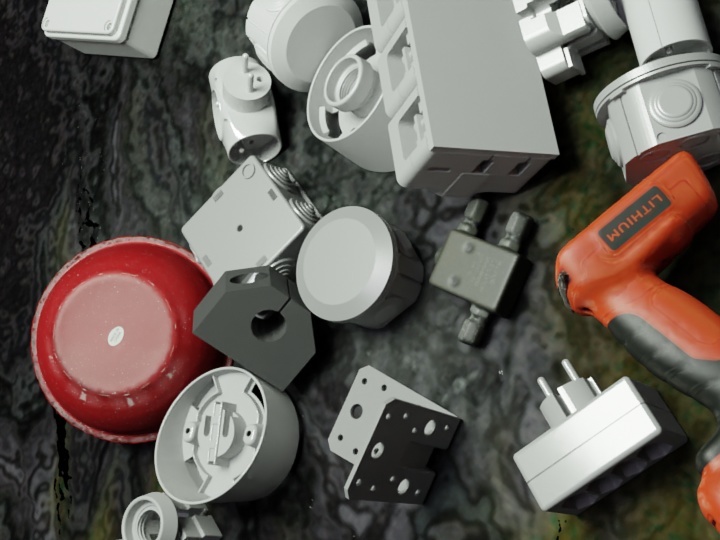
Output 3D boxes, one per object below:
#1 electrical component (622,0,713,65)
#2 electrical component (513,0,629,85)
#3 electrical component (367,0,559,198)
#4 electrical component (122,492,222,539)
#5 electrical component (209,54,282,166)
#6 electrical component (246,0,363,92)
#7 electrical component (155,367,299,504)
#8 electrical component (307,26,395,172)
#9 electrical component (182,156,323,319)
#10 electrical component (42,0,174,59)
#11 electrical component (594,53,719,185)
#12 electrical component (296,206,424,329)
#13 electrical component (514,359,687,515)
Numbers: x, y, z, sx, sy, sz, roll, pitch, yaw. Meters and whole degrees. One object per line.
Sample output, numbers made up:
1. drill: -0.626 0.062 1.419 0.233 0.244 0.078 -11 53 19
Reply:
1. electrical component: 0.186 -0.164 0.665 0.043 0.043 0.081 -22 65 29
2. electrical component: 0.138 -0.167 0.691 0.057 0.058 0.078 -22 73 30
3. electrical component: 0.063 -0.129 0.707 0.061 0.089 0.150 132 134 -58
4. electrical component: -0.140 0.188 0.786 0.048 0.055 0.066 -48 55 15
5. electrical component: -0.089 -0.134 0.836 0.044 0.079 0.077 -10 63 -14
6. electrical component: -0.042 -0.179 0.811 0.080 0.080 0.051 -55 48 10
7. electrical component: -0.095 0.119 0.769 0.099 0.064 0.099 -11 70 33
8. electrical component: 0.011 -0.125 0.781 0.099 0.064 0.099 -24 55 41
9. electrical component: -0.077 -0.025 0.809 0.100 0.048 0.099 -45 58 13
10. electrical component: -0.223 -0.253 0.976 0.109 0.056 0.108 12 84 37
11. electrical component: 0.181 -0.087 0.624 0.080 0.080 0.051 -22 70 29
12. electrical component: 0.000 0.000 0.745 0.080 0.051 0.080 -11 70 33
13. electrical component: 0.130 0.088 0.627 0.083 0.047 0.075 -40 57 20
